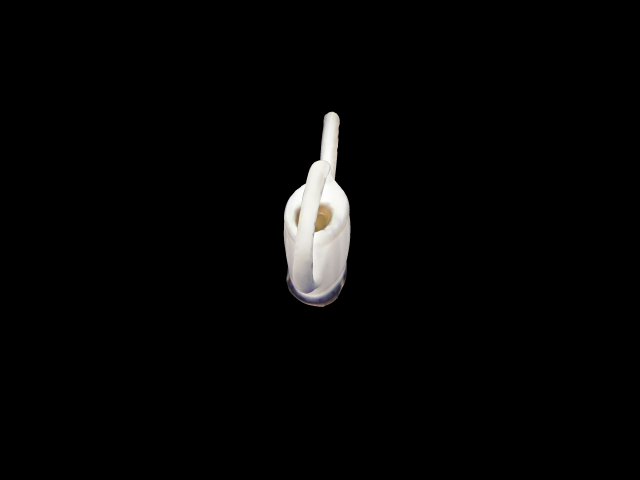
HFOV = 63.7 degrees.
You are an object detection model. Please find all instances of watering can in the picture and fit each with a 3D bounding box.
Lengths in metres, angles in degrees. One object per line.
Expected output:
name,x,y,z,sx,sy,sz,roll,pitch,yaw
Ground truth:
watering can,0.003,-0.043,0.850,0.104,0.219,0.356,6,44,6
